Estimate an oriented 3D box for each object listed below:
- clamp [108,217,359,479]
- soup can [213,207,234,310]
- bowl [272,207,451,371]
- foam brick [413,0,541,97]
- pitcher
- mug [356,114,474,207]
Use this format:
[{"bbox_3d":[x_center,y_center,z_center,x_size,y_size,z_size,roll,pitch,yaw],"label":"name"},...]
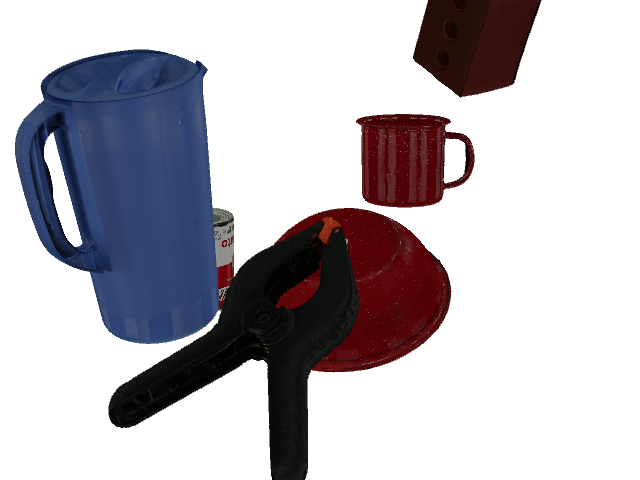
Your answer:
[{"bbox_3d":[-0.023,0.061,0.592,0.120,0.171,0.039,29,-26,25],"label":"clamp"},{"bbox_3d":[-0.130,0.020,1.192,0.068,0.102,0.068,2,18,-1],"label":"soup can"},{"bbox_3d":[0.018,0.024,0.815,0.162,0.055,0.162,-6,39,5],"label":"bowl"},{"bbox_3d":[0.102,-0.142,0.694,0.051,0.078,0.053,-20,50,-32],"label":"foam brick"},{"bbox_3d":[-0.162,-0.032,0.921,0.149,0.243,0.145,-5,27,0],"label":"pitcher"},{"bbox_3d":[0.094,-0.079,1.058,0.117,0.081,0.093,1,14,6],"label":"mug"}]
